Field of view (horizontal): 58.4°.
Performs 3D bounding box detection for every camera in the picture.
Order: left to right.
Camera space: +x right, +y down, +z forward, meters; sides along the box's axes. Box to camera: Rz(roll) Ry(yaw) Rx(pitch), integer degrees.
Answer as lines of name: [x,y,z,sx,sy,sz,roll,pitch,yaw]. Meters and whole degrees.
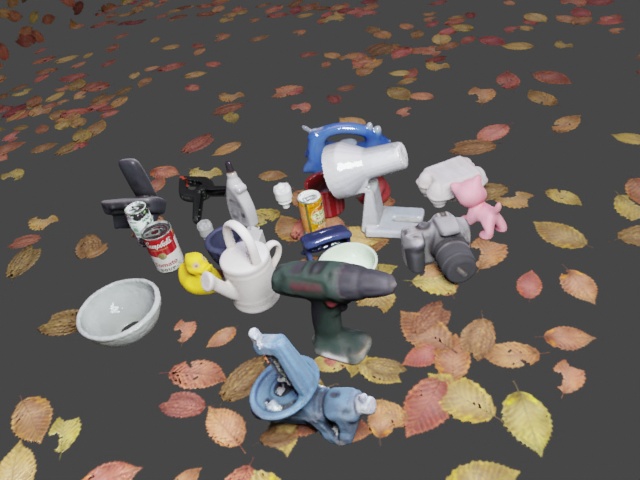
camera: [0.243,0.017,1.140,0.143,0.101,0.136,-13,39,-2]

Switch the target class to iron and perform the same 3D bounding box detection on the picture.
iron: [0.078,-0.244,1.463,0.258,0.142,0.118,-6,39,6]

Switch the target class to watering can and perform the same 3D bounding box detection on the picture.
watering can: [-0.149,0.049,1.121,0.100,0.194,0.173,11,44,26]

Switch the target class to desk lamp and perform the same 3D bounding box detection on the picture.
desk lamp: [0.117,-0.117,1.242,0.202,0.214,0.118,2,41,16]

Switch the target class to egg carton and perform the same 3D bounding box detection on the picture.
egg carton: [0.307,-0.136,1.335,0.150,0.069,0.107,-21,40,-12]

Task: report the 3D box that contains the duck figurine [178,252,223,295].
duck figurine: [-0.263,0.062,1.219,0.104,0.086,0.078,16,46,29]

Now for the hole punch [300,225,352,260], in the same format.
hole punch: [0.011,0.004,1.219,0.109,0.091,0.101,-17,39,-7]

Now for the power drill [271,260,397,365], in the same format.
power drill: [0.031,0.116,0.986,0.228,0.209,0.076,10,44,24]

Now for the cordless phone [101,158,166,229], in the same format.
cordless phone: [-0.475,-0.124,1.414,0.147,0.185,0.094,-5,39,7]

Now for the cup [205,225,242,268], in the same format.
cup: [-0.191,0.037,1.225,0.091,0.095,0.117,-10,39,2]

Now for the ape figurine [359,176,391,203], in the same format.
ape figurine: [0.128,-0.130,1.352,0.076,0.092,0.077,-12,39,0]

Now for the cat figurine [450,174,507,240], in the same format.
cat figurine: [0.338,-0.081,1.222,0.067,0.118,0.127,-28,42,-20]

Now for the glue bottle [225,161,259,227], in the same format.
glue bottle: [-0.193,-0.110,1.341,0.077,0.173,0.037,24,51,35]

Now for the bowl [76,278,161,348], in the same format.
bowl: [-0.390,0.158,1.142,0.167,0.075,0.167,-7,39,6]

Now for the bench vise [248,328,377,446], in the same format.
bench vise: [-0.022,0.211,0.875,0.207,0.220,0.121,-6,39,6]
